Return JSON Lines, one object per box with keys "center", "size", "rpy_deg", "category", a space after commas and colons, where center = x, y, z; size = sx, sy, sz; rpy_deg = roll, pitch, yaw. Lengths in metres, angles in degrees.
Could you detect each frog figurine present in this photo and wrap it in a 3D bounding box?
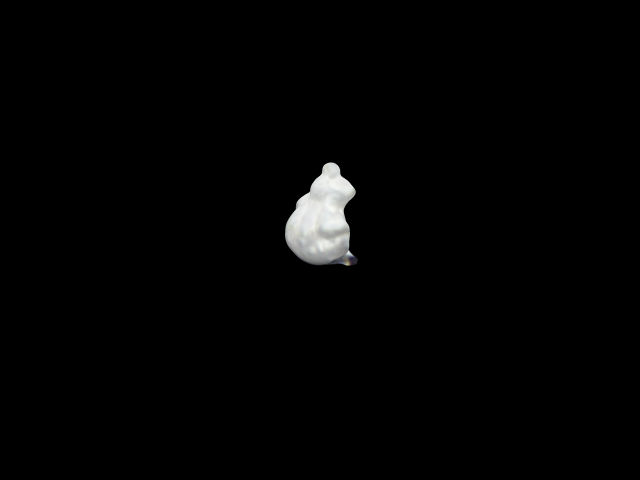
{"center": [0.003, -0.043, 0.850], "size": [0.123, 0.156, 0.140], "rpy_deg": [-9, 33, -13], "category": "frog figurine"}
